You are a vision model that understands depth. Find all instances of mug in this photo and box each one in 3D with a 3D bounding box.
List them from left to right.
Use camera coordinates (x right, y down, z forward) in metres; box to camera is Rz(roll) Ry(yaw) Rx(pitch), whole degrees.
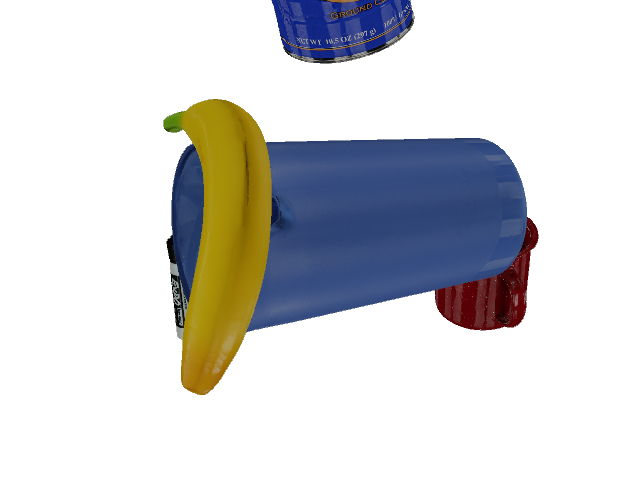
[{"bbox_3d":[0.148,0.031,0.937,0.093,0.081,0.117,-14,35,-17],"label":"mug"}]

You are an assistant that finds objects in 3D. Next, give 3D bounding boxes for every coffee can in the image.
[{"bbox_3d":[0.006,-0.214,0.765,0.103,0.140,0.103,-10,36,7],"label":"coffee can"}]

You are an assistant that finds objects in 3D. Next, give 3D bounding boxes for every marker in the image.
[{"bbox_3d":[-0.144,0.048,1.099,0.020,0.121,0.020,-2,30,1],"label":"marker"}]

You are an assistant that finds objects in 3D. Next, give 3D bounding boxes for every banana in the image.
[{"bbox_3d":[-0.053,-0.014,0.577,0.037,0.198,0.070,18,-46,-29],"label":"banana"}]

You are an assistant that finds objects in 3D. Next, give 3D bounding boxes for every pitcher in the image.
[{"bbox_3d":[0.018,-0.010,0.776,0.242,0.145,0.149,-7,34,-27],"label":"pitcher"}]
